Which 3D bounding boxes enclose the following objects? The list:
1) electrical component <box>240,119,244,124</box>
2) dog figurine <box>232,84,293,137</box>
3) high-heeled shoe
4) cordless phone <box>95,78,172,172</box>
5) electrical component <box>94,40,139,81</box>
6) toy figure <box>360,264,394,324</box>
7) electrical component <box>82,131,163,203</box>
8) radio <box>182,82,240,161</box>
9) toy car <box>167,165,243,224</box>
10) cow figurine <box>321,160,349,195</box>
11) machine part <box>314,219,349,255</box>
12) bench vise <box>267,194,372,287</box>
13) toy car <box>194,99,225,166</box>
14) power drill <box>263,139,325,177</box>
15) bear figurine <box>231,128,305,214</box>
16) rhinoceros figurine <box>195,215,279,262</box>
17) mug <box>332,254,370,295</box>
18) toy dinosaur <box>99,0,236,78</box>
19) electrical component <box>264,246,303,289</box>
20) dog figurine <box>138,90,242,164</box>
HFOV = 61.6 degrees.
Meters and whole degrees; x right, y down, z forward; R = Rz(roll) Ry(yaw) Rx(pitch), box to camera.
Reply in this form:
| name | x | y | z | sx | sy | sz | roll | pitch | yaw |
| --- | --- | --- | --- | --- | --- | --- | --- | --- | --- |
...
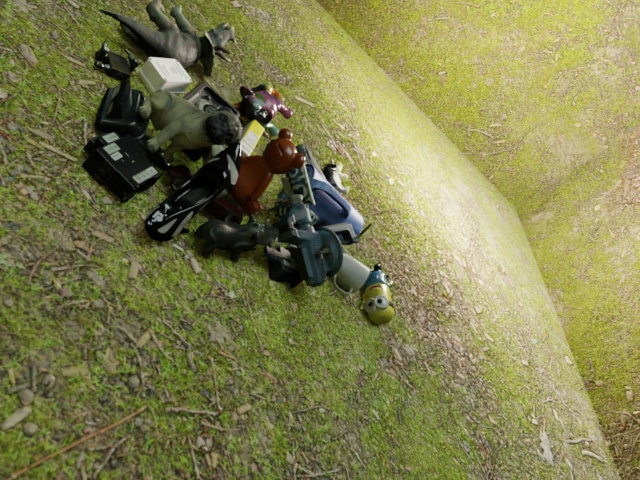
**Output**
| name | x | y | z | sx | sy | sz | roll | pitch | yaw |
| --- | --- | --- | --- | --- | --- | --- | --- | --- | --- |
| electrical component | -0.248 | -0.332 | 1.509 | 0.094 | 0.021 | 0.063 | 14 | 46 | -48 |
| dog figurine | -0.190 | -0.394 | 1.551 | 0.219 | 0.108 | 0.192 | 10 | 43 | -58 |
| high-heeled shoe | -0.250 | -0.104 | 1.057 | 0.086 | 0.248 | 0.145 | 31 | 1 | 19 |
| cordless phone | -0.387 | -0.244 | 1.170 | 0.184 | 0.089 | 0.147 | 43 | 27 | -40 |
| electrical component | -0.474 | -0.416 | 1.251 | 0.102 | 0.045 | 0.078 | 17 | 43 | -47 |
| toy figure | 0.164 | 0.151 | 1.501 | 0.089 | 0.082 | 0.180 | 35 | 31 | -26 |
| electrical component | -0.392 | -0.149 | 1.055 | 0.134 | 0.058 | 0.115 | 48 | 27 | -6 |
| radio | -0.300 | -0.302 | 1.345 | 0.131 | 0.073 | 0.230 | 43 | 30 | -16 |
| toy car | -0.257 | -0.094 | 1.193 | 0.202 | 0.053 | 0.089 | 35 | 18 | -27 |
| cow figurine | 0.035 | -0.203 | 1.732 | 0.098 | 0.068 | 0.167 | 27 | 36 | -28 |
| machine part | 0.027 | 0.014 | 1.473 | 0.138 | 0.084 | 0.039 | 49 | 3 | -23 |
| bench vise | 0.004 | -0.008 | 1.289 | 0.240 | 0.129 | 0.223 | -12 | 74 | -42 |
| toy car | -0.247 | -0.217 | 1.206 | 0.056 | 0.073 | 0.201 | -15 | 82 | -38 |
| power drill | -0.061 | -0.203 | 1.577 | 0.207 | 0.086 | 0.232 | 14 | 44 | -43 |
| bear figurine | -0.130 | -0.166 | 1.278 | 0.120 | 0.196 | 0.132 | 57 | -1 | 14 |
| rhinoceros figurine | -0.175 | -0.011 | 1.160 | 0.190 | 0.112 | 0.073 | 4 | 51 | -44 |
| mug | 0.063 | 0.090 | 1.438 | 0.107 | 0.081 | 0.109 | 37 | 59 | -8 |
| toy dinosaur | -0.390 | -0.521 | 1.431 | 0.192 | 0.131 | 0.405 | 52 | 35 | 1 |
| electrical component | -0.095 | 0.058 | 1.263 | 0.119 | 0.048 | 0.075 | 25 | 37 | -39 |
| dog figurine | -0.265 | -0.262 | 1.134 | 0.121 | 0.191 | 0.172 | 0 | 74 | -82 |
